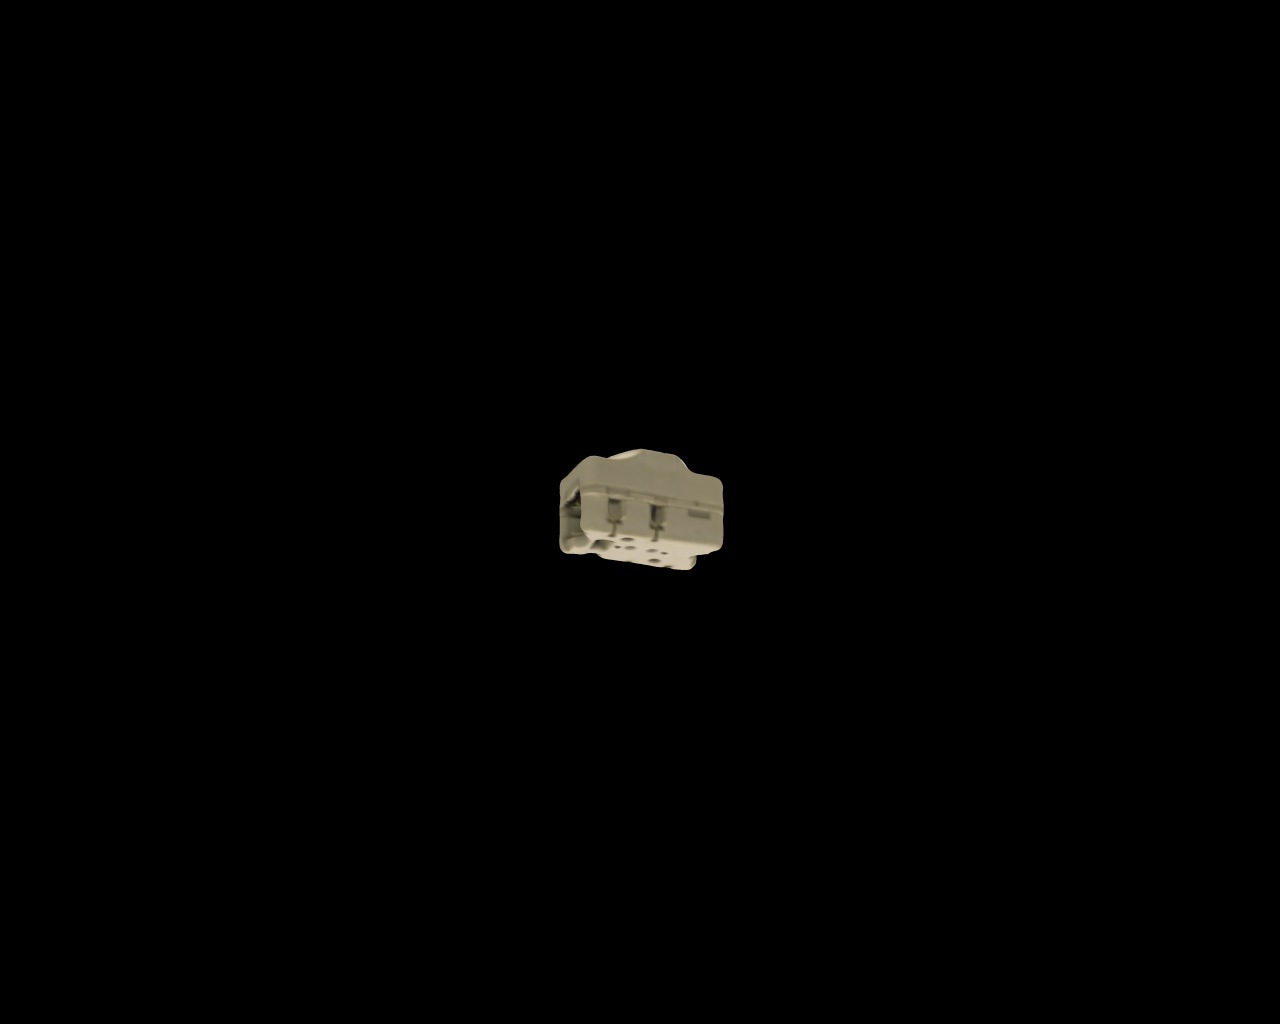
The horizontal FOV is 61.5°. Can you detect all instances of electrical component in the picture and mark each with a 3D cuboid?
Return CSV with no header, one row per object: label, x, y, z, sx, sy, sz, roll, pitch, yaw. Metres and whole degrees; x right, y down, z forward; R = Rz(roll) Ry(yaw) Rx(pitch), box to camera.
electrical component,0.001,-0.003,0.650,0.089,0.056,0.050,9,-24,-22
